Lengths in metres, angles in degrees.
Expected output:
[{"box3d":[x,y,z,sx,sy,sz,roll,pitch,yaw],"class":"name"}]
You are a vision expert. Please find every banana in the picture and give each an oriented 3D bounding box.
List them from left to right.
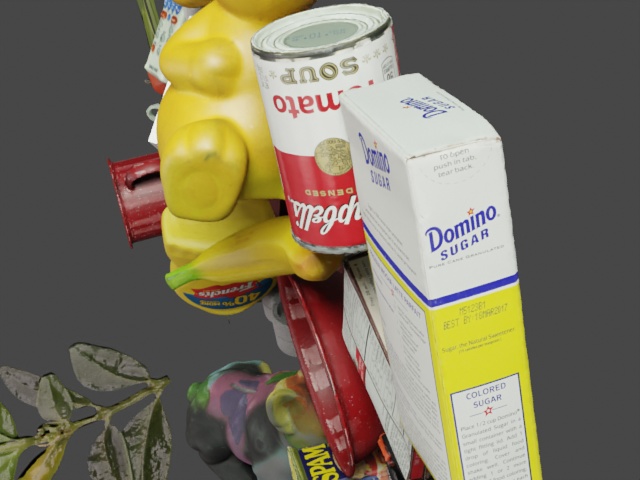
[{"box3d":[-0.029,0.011,0.677,0.037,0.069,0.198,56,151,-13],"class":"banana"}]

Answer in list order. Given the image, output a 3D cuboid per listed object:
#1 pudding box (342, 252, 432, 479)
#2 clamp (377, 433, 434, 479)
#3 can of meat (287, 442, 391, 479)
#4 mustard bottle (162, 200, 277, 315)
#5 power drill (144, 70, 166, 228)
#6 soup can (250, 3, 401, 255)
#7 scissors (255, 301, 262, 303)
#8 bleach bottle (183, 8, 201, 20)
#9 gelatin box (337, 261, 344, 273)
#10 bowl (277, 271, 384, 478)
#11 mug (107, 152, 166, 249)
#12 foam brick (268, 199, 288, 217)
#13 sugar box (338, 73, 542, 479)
[{"box3d":[0.048,0.071,0.614,0.090,0.039,0.113,90,159,-58],"class":"pudding box"},{"box3d":[0.082,0.188,0.629,0.164,0.036,0.210,83,167,-50],"class":"clamp"},{"box3d":[0.026,0.186,0.806,0.102,0.084,0.057,-129,27,-75],"class":"can of meat"},{"box3d":[-0.084,0.021,0.934,0.192,0.096,0.058,98,163,-66],"class":"mustard bottle"},{"box3d":[-0.095,-0.108,0.945,0.185,0.057,0.187,-38,53,43],"class":"power drill"},{"box3d":[0.009,-0.054,0.511,0.068,0.068,0.102,-123,18,-61],"class":"soup can"},{"box3d":[-0.122,0.007,1.177,0.201,0.016,0.096,33,-158,-5],"class":"scissors"},{"box3d":[-0.091,-0.275,0.730,0.103,0.068,0.251,140,114,-80],"class":"bleach bottle"},{"box3d":[-0.005,0.001,0.837,0.073,0.030,0.089,83,168,-45],"class":"gelatin box"},{"box3d":[0.019,0.082,0.757,0.162,0.055,0.162,163,90,-81],"class":"bowl"},{"box3d":[-0.160,-0.050,1.053,0.117,0.081,0.093,98,156,-67],"class":"mug"},{"box3d":[-0.011,-0.051,0.699,0.078,0.051,0.053,99,151,-72],"class":"foam brick"},{"box3d":[0.054,0.024,0.466,0.093,0.048,0.176,-124,22,-62],"class":"sugar box"}]
